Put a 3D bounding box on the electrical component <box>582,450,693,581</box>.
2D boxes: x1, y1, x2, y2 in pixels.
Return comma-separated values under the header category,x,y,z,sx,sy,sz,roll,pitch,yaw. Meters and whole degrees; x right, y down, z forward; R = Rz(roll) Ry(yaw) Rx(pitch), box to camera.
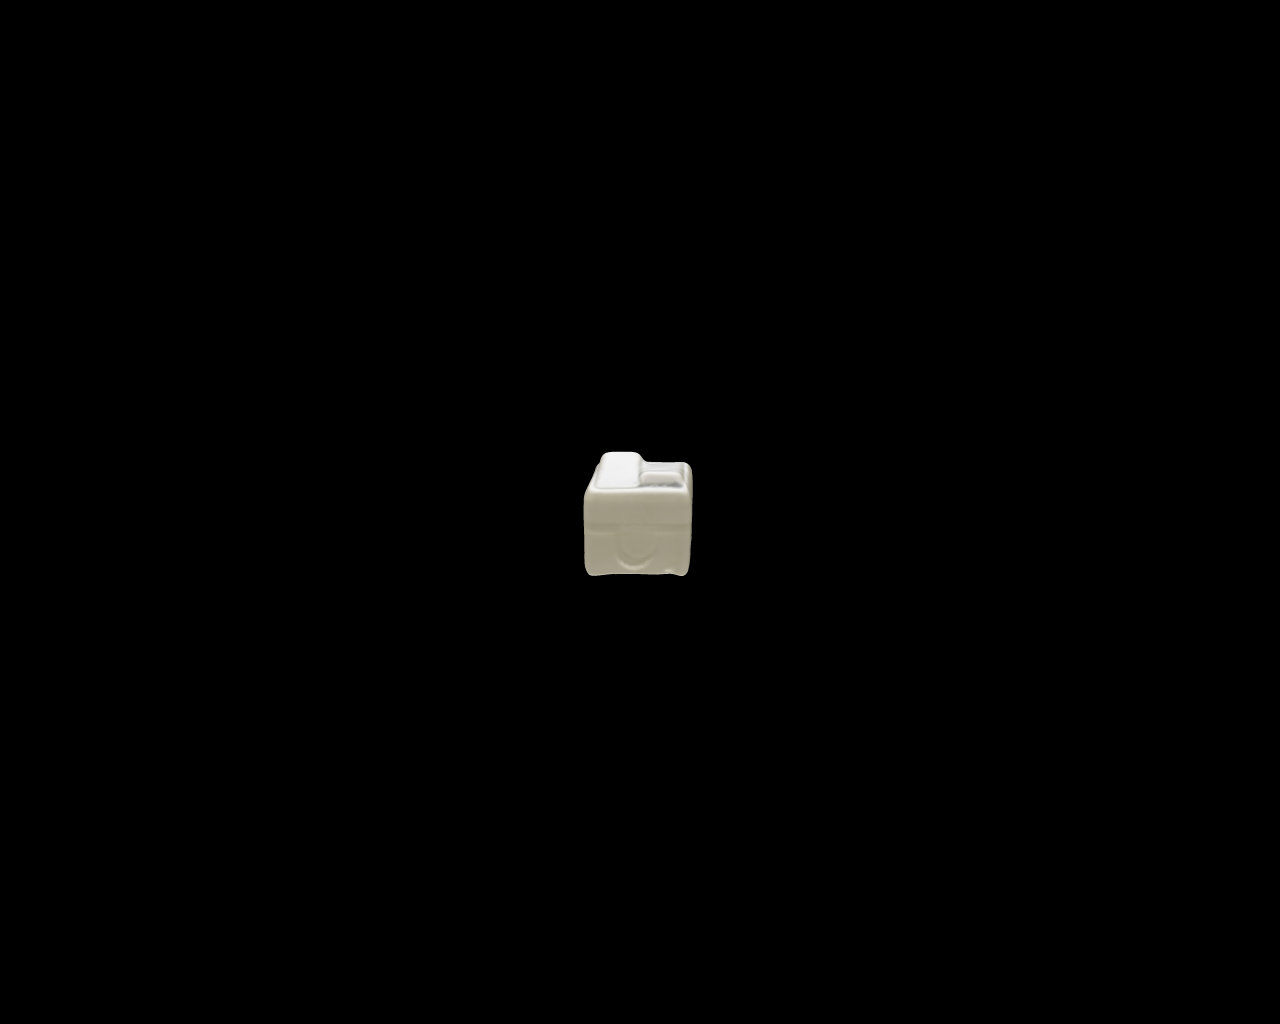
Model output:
category,x,y,z,sx,sy,sz,roll,pitch,yaw
electrical component,0.001,-0.003,0.650,0.062,0.061,0.096,1,16,4
